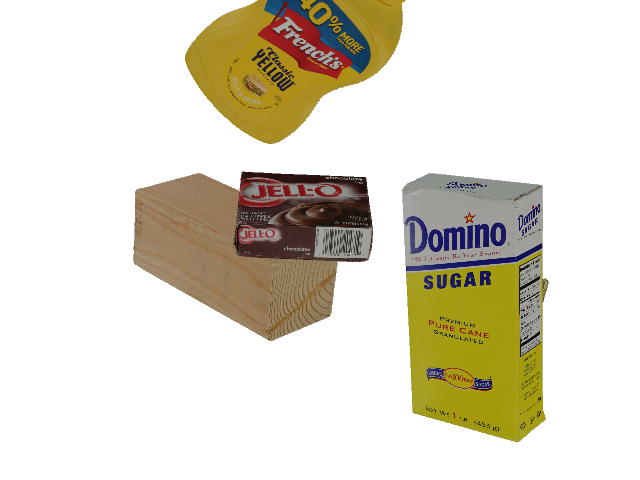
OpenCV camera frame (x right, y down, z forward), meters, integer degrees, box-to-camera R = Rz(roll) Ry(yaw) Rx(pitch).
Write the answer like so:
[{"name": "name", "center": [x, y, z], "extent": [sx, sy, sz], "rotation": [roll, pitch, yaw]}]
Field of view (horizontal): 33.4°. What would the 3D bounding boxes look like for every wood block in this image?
[{"name": "wood block", "center": [-0.089, 0.011, 1.074], "extent": [0.206, 0.090, 0.090], "rotation": [25, 30, 37]}]

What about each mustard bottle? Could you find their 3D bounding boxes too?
[{"name": "mustard bottle", "center": [-0.002, -0.144, 0.726], "extent": [0.192, 0.096, 0.058], "rotation": [-30, 21, 40]}]

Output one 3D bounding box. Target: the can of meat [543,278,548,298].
[{"name": "can of meat", "center": [0.146, 0.060, 0.966], "extent": [0.084, 0.057, 0.101], "rotation": [24, 43, 21]}]

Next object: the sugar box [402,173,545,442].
[{"name": "sugar box", "center": [0.108, 0.045, 0.750], "extent": [0.093, 0.176, 0.048], "rotation": [9, 23, 38]}]

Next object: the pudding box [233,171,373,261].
[{"name": "pudding box", "center": [-0.014, -0.021, 0.902], "extent": [0.113, 0.039, 0.090], "rotation": [4, 32, -4]}]
